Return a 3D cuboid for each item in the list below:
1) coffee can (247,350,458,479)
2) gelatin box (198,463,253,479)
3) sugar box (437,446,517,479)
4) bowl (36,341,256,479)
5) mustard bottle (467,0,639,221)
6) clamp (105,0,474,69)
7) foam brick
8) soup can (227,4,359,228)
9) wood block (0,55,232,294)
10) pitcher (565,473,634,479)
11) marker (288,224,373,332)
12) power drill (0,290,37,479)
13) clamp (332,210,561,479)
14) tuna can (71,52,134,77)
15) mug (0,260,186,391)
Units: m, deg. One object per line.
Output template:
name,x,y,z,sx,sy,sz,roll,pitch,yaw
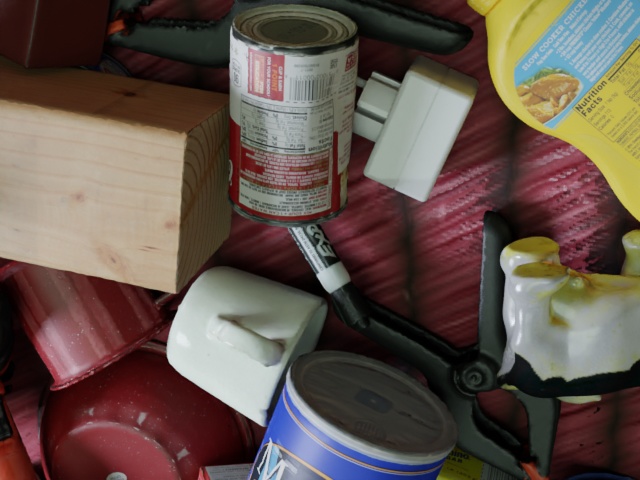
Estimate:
coffee can,0.007,0.151,0.626,0.103,0.102,0.140,23,110,4
gelatin box,-0.040,0.183,0.706,0.089,0.030,0.073,0,116,-26
sugar box,0.068,0.219,0.708,0.093,0.048,0.176,22,117,6
bowl,-0.128,0.150,0.722,0.162,0.055,0.162,4,111,11
mustard bottle,0.147,-0.093,0.562,0.191,0.058,0.096,39,113,-4
clamp,-0.034,-0.162,0.589,0.210,0.036,0.164,-10,106,20
foam brick,-0.164,-0.134,0.608,0.078,0.052,0.051,29,116,33
soup can,-0.015,-0.067,0.572,0.068,0.068,0.102,9,122,9
wood block,-0.159,-0.046,0.594,0.206,0.090,0.090,11,113,11
pitcher,0.150,0.276,0.663,0.149,0.144,0.243,24,117,10
marker,-0.004,0.001,0.639,0.020,0.020,0.121,-33,85,22
power drill,-0.192,0.130,0.657,0.188,0.057,0.185,65,153,14
clamp,0.085,0.076,0.654,0.120,0.039,0.171,-18,99,26
tuna can,-0.151,-0.073,0.653,0.086,0.033,0.086,5,111,12
mug,-0.137,0.029,0.661,0.117,0.093,0.081,-28,97,16
